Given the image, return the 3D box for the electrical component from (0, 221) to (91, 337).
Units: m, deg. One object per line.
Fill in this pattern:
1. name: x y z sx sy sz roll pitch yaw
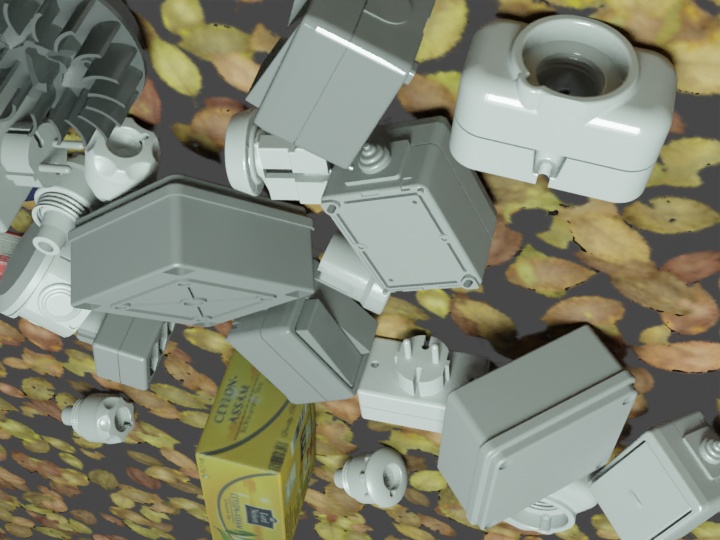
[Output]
1. electrical component: -0.203 0.001 0.719 0.051 0.080 0.080 31 144 -27

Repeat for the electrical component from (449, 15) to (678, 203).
1. electrical component: 0.094 -0.077 0.497 0.095 0.053 0.059 14 145 6

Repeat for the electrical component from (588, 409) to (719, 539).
1. electrical component: 0.204 0.140 0.711 0.061 0.061 0.096 -13 151 -34

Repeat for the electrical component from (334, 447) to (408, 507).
1. electrical component: 0.005 0.171 0.890 0.062 0.048 0.048 -12 136 45

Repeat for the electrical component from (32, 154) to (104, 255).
1. electrical component: -0.183 -0.038 0.669 0.043 0.062 0.043 12 145 9

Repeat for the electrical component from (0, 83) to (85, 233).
1. electrical component: -0.194 -0.067 0.617 0.076 0.083 0.047 5 143 18

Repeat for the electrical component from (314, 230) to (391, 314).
1. electrical component: 0.000 0.000 0.659 0.046 0.040 0.040 25 145 2

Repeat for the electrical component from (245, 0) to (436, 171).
1. electrical component: -0.012 -0.098 0.509 0.061 0.061 0.096 25 145 -9

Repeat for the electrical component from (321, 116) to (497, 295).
1. electrical component: 0.026 -0.040 0.572 0.062 0.061 0.096 -5 139 30

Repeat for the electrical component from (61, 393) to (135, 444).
1. electrical component: -0.231 0.128 0.938 0.062 0.043 0.043 0 141 27

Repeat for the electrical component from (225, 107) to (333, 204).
1. electrical component: -0.041 -0.064 0.585 0.055 0.048 0.066 2 143 10

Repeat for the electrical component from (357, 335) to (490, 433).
1. electrical component: 0.043 0.070 0.728 0.083 0.047 0.075 9 144 14

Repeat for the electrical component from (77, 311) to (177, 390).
1. electrical component: -0.177 0.038 0.769 0.077 0.065 0.047 17 145 2

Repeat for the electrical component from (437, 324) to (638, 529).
1. electrical component: 0.110 0.101 0.686 0.109 0.056 0.108 -24 148 -17

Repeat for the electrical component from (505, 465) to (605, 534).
1. electrical component: 0.134 0.153 0.791 0.054 0.059 0.095 29 144 -14

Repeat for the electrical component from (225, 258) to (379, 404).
1. electrical component: -0.031 0.045 0.714 0.061 0.061 0.096 -11 136 35

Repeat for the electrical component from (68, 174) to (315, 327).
1. electrical component: -0.100 -0.007 0.644 0.109 0.056 0.109 -18 159 41

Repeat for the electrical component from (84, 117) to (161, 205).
1. electrical component: -0.142 -0.058 0.641 0.043 0.043 0.062 21 147 -4
